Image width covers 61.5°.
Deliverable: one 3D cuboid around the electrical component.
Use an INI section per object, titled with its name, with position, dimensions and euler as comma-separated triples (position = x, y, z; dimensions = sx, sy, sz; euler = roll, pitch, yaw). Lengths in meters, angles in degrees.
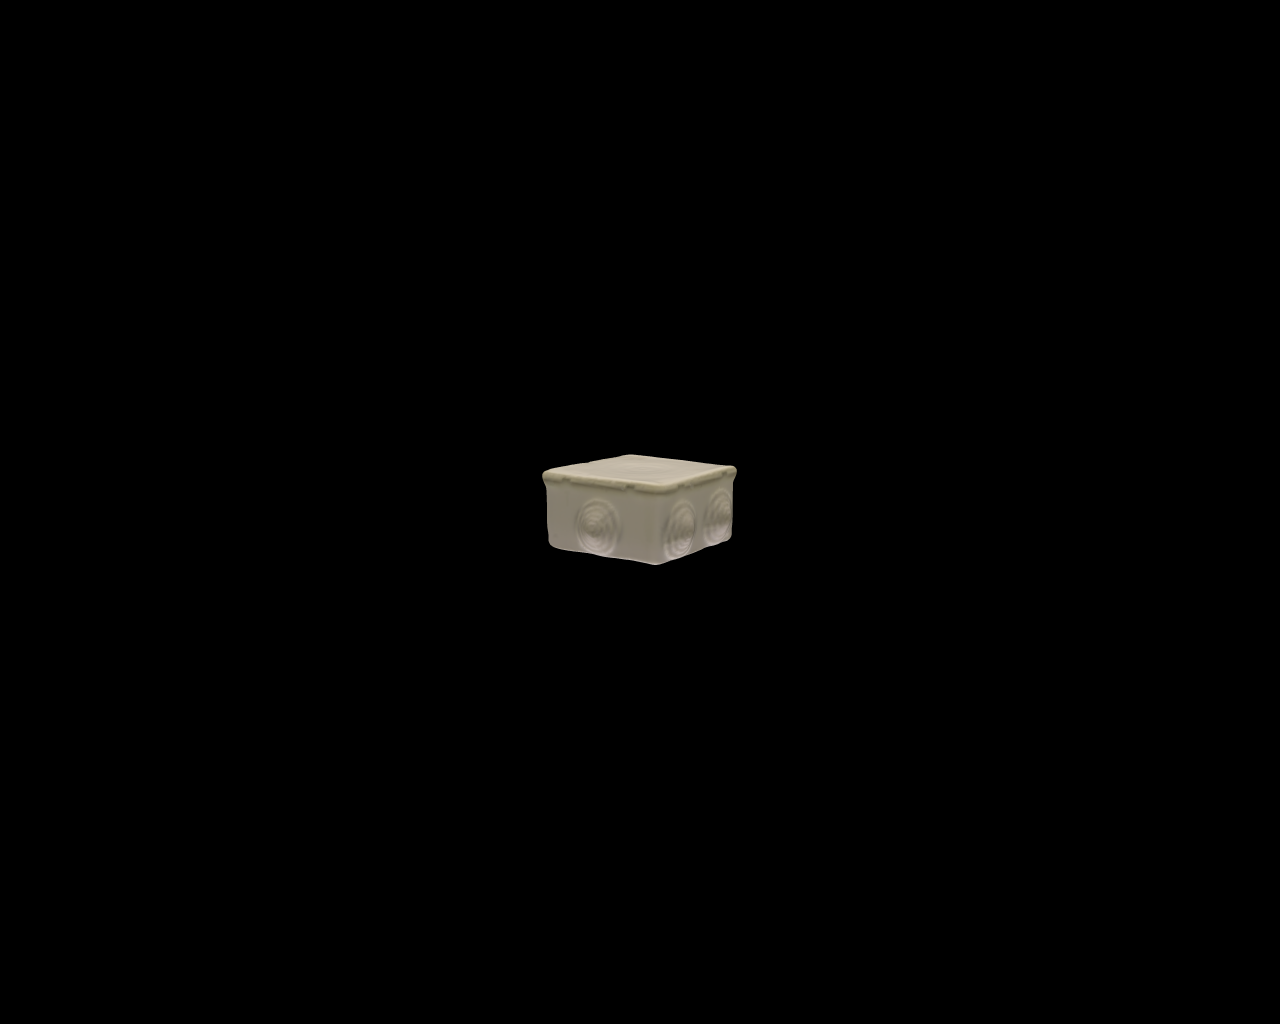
[electrical component]
position = 0.001, -0.003, 0.650
dimensions = 0.100, 0.048, 0.100
euler = 8, 14, 35
